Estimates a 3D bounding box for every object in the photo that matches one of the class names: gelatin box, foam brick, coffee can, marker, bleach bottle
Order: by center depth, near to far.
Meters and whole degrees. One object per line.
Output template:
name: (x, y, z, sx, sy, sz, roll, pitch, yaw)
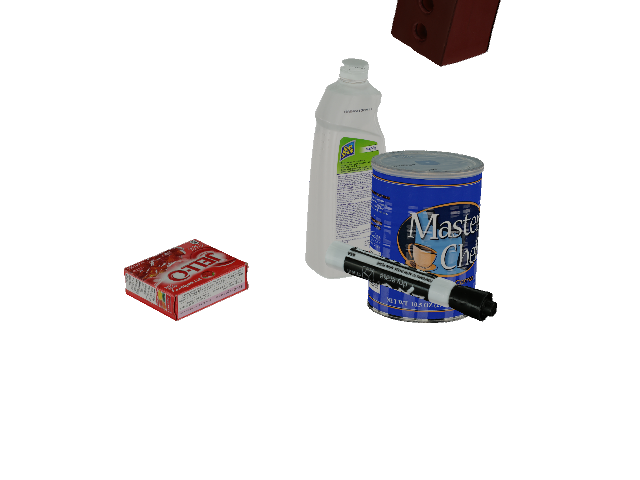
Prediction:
marker: (0.057, 0.026, 0.685, 0.121, 0.020, 0.020, 19, 10, 30)
foam brick: (0.089, -0.168, 0.733, 0.051, 0.078, 0.053, -26, 51, -35)
gelatin box: (-0.121, 0.034, 0.969, 0.073, 0.030, 0.089, 23, 34, 38)
coffee can: (0.096, -0.006, 0.992, 0.103, 0.140, 0.103, 1, 15, 0)
bleach bottle: (0.037, -0.084, 1.221, 0.102, 0.251, 0.068, -13, 31, -30)
